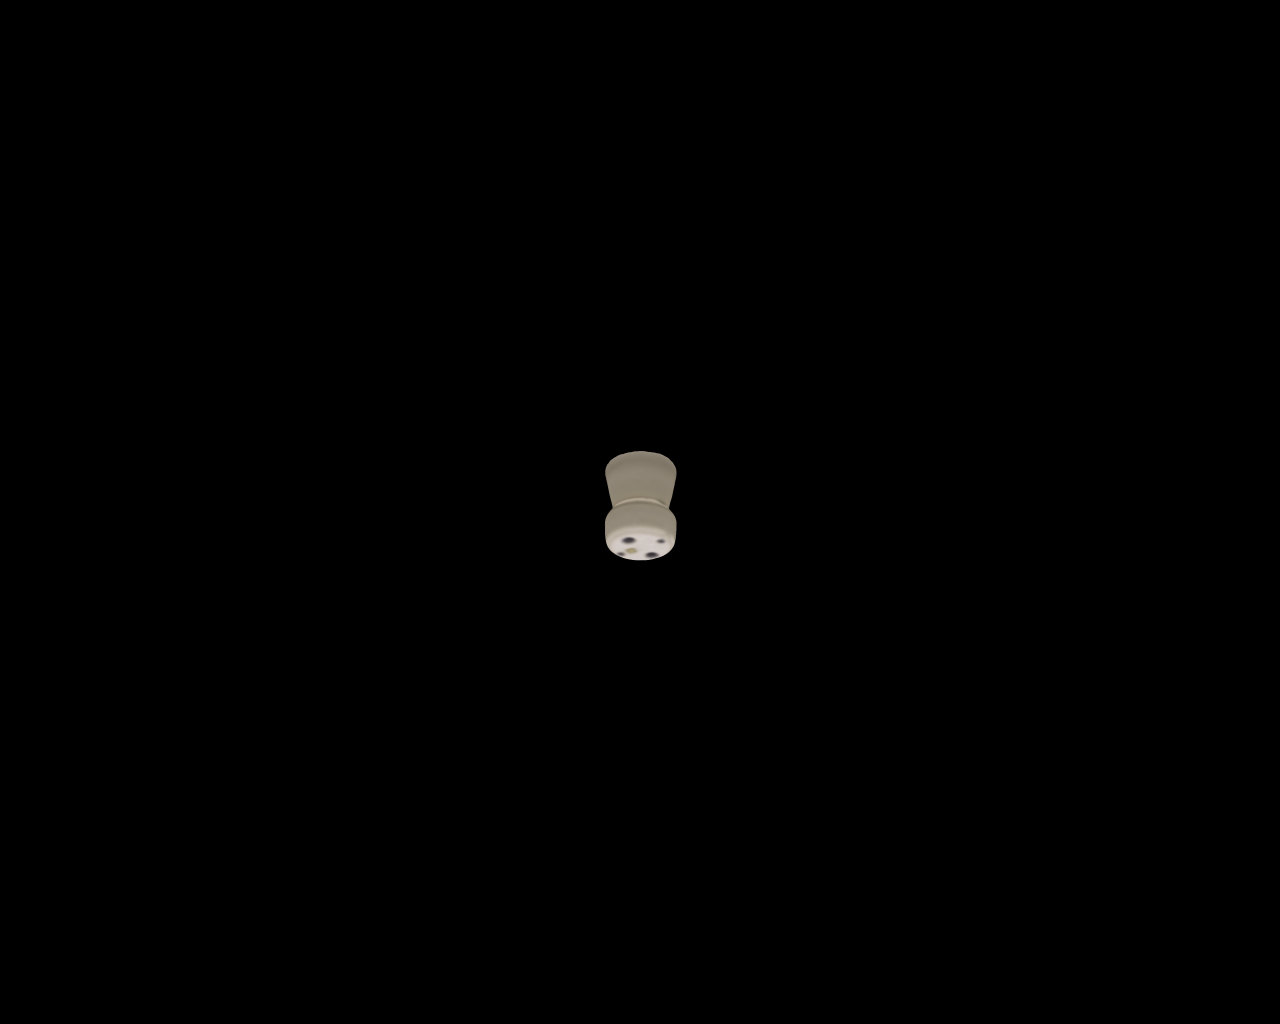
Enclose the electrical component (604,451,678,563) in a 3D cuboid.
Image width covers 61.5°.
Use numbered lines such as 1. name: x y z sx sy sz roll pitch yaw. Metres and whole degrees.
1. electrical component: 0.001 -0.003 0.650 0.045 0.055 0.044 0 -29 0
